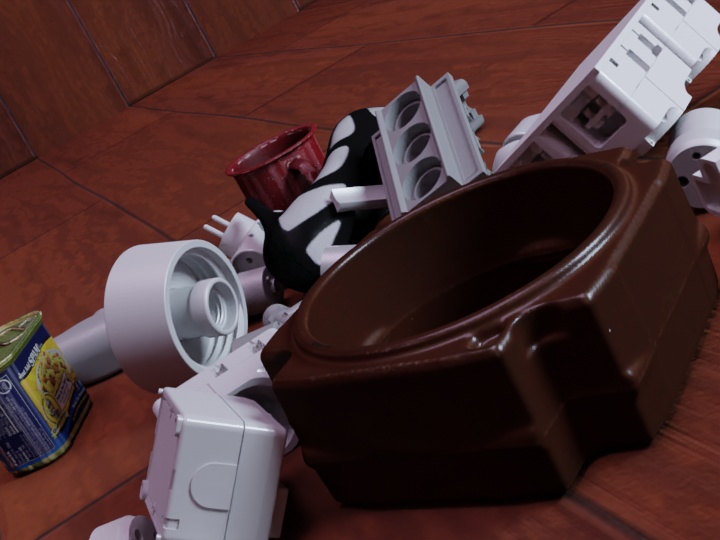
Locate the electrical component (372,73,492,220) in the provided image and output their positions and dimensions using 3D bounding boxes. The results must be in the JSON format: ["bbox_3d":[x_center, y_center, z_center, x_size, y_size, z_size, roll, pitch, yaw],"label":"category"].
[{"bbox_3d":[0.056,-0.077,0.786,0.079,0.063,0.121,-38,38,23],"label":"electrical component"}]

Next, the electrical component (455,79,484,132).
[{"bbox_3d":[0.061,-0.138,1.018,0.089,0.050,0.055,-10,26,43],"label":"electrical component"}]

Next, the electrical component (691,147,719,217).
[{"bbox_3d":[0.221,-0.049,0.563,0.057,0.058,0.078,-32,20,-5],"label":"electrical component"}]

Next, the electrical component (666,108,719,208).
[{"bbox_3d":[0.207,-0.067,0.647,0.045,0.045,0.055,-18,22,27],"label":"electrical component"}]

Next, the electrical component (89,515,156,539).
[{"bbox_3d":[-0.129,0.152,0.541,0.055,0.045,0.045,-23,19,11],"label":"electrical component"}]

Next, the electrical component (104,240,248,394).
[{"bbox_3d":[-0.121,0.030,0.756,0.060,0.108,0.108,-11,25,26],"label":"electrical component"}]

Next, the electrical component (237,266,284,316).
[{"bbox_3d":[-0.093,0.020,0.839,0.065,0.044,0.044,-14,23,22],"label":"electrical component"}]

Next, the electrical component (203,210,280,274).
[{"bbox_3d":[-0.092,-0.023,0.900,0.043,0.079,0.077,-63,-1,32],"label":"electrical component"}]

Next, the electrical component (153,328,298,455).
[{"bbox_3d":[-0.067,0.082,0.629,0.089,0.050,0.056,-33,19,-13],"label":"electrical component"}]

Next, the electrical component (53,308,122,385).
[{"bbox_3d":[-0.214,0.056,0.906,0.077,0.043,0.079,-24,19,12],"label":"electrical component"}]

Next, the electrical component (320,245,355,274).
[{"bbox_3d":[0.000,0.000,0.745,0.046,0.040,0.040,0,28,18],"label":"electrical component"}]

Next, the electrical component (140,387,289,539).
[{"bbox_3d":[-0.074,0.098,0.549,0.061,0.061,0.096,10,1,-18],"label":"electrical component"}]

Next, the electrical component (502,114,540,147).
[{"bbox_3d":[0.140,-0.102,0.834,0.040,0.040,0.078,-12,24,39],"label":"electrical component"}]

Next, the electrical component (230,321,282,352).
[{"bbox_3d":[-0.047,0.052,0.694,0.078,0.040,0.040,-24,19,12],"label":"electrical component"}]

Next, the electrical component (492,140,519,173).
[{"bbox_3d":[0.121,-0.067,0.768,0.043,0.043,0.062,-27,20,2],"label":"electrical component"}]

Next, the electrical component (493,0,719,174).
[{"bbox_3d":[0.177,-0.119,0.735,0.105,0.060,0.186,-48,1,44],"label":"electrical component"}]
